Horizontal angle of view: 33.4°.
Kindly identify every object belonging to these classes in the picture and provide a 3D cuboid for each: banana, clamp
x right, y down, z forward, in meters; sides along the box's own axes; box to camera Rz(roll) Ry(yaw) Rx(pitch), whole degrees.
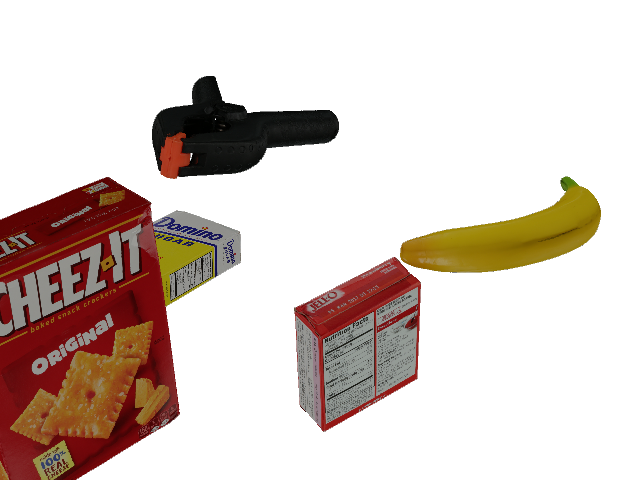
[{"bbox_3d":[0.150,-0.006,0.798,0.197,0.037,0.070,-19,22,-36],"label":"banana"},{"bbox_3d":[-0.075,-0.084,0.765,0.120,0.039,0.171,16,21,26],"label":"clamp"}]

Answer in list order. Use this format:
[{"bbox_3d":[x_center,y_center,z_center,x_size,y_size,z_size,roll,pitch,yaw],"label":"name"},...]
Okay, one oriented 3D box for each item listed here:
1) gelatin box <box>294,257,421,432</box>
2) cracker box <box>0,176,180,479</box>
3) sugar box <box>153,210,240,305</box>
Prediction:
[{"bbox_3d":[0.022,0.062,0.634,0.073,0.089,0.030,-26,47,-24],"label":"gelatin box"},{"bbox_3d":[-0.200,0.081,0.832,0.163,0.214,0.072,-28,39,-36],"label":"cracker box"},{"bbox_3d":[-0.171,0.026,1.100,0.093,0.048,0.175,19,35,30],"label":"sugar box"}]
